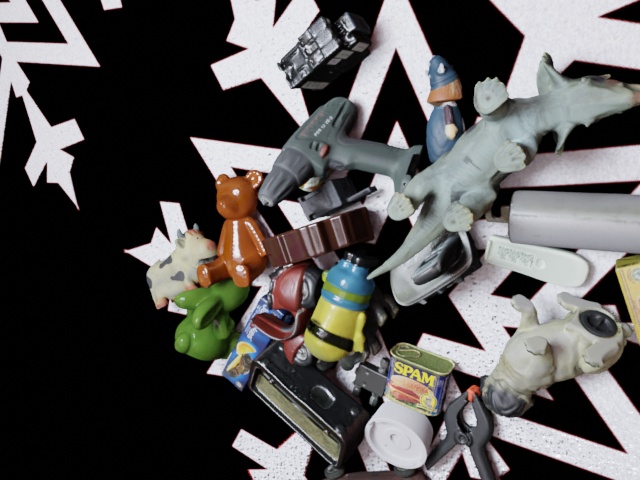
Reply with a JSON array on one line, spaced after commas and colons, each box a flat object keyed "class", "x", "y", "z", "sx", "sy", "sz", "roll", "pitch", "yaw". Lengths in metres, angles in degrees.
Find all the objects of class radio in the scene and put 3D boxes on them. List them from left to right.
[{"class": "radio", "x": -0.024, "y": 0.287, "z": 0.958, "sx": 0.230, "sy": 0.073, "sz": 0.131, "roll": 36, "pitch": 144, "yaw": 19}]

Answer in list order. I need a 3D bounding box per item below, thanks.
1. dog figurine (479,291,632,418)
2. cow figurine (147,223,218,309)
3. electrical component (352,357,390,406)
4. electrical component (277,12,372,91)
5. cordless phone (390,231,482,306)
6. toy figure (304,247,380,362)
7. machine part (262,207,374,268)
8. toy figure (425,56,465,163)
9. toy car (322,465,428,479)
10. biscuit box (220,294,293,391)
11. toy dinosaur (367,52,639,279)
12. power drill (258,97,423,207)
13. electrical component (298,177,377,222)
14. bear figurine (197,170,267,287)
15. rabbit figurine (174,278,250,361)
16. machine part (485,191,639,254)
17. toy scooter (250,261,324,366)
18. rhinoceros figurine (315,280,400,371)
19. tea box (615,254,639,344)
[{"class": "dog figurine", "x": 0.329, "y": 0.180, "z": 0.765, "sx": 0.172, "sy": 0.121, "sz": 0.190, "roll": 8, "pitch": 131, "yaw": 10}, {"class": "cow figurine", "x": -0.276, "y": 0.050, "z": 1.089, "sx": 0.195, "sy": 0.085, "sz": 0.127, "roll": -27, "pitch": 91, "yaw": 32}, {"class": "electrical component", "x": 0.090, "y": 0.241, "z": 0.941, "sx": 0.063, "sy": 0.021, "sz": 0.094, "roll": 23, "pitch": 110, "yaw": 26}, {"class": "electrical component", "x": 0.015, "y": -0.293, "z": 0.837, "sx": 0.134, "sy": 0.115, "sz": 0.058, "roll": -33, "pitch": 86, "yaw": 30}, {"class": "cordless phone", "x": 0.150, "y": 0.050, "z": 0.778, "sx": 0.146, "sy": 0.184, "sz": 0.089, "roll": -37, "pitch": 84, "yaw": 29}, {"class": "toy figure", "x": 0.032, "y": 0.101, "z": 0.838, "sx": 0.082, "sy": 0.089, "sz": 0.180, "roll": -131, "pitch": 54, "yaw": -66}, {"class": "machine part", "x": -0.002, "y": -0.003, "z": 0.868, "sx": 0.179, "sy": 0.179, "sz": 0.056, "roll": -16, "pitch": 91, "yaw": 31}, {"class": "toy figure", "x": 0.182, "y": -0.190, "z": 0.789, "sx": 0.064, "sy": 0.058, "sz": 0.154, "roll": 13, "pitch": 110, "yaw": 52}, {"class": "toy car", "x": 0.097, "y": 0.435, "z": 0.954, "sx": 0.202, "sy": 0.053, "sz": 0.089, "roll": -15, "pitch": 102, "yaw": 27}, {"class": "biscuit box", "x": -0.116, "y": 0.191, "z": 1.028, "sx": 0.059, "sy": 0.063, "sz": 0.202, "roll": 36, "pitch": 114, "yaw": 18}, {"class": "toy dinosaur", "x": 0.217, "y": -0.098, "z": 0.723, "sx": 0.404, "sy": 0.192, "sz": 0.131, "roll": -45, "pitch": 73, "yaw": 38}, {"class": "power drill", "x": 0.042, "y": -0.110, "z": 0.820, "sx": 0.207, "sy": 0.232, "sz": 0.085, "roll": 17, "pitch": 148, "yaw": 16}, {"class": "electrical component", "x": 0.032, "y": -0.075, "z": 0.889, "sx": 0.119, "sy": 0.075, "sz": 0.047, "roll": -28, "pitch": 86, "yaw": 35}, {"class": "bear figurine", "x": -0.156, "y": -0.024, "z": 0.979, "sx": 0.120, "sy": 0.132, "sz": 0.195, "roll": 1, "pitch": 105, "yaw": 25}, {"class": "rabbit figurine", "x": -0.210, "y": 0.134, "z": 1.038, "sx": 0.121, "sy": 0.159, "sz": 0.170, "roll": 37, "pitch": 100, "yaw": 30}, {"class": "machine part", "x": 0.344, "y": -0.025, "z": 0.715, "sx": 0.243, "sy": 0.079, "sz": 0.079, "roll": 4, "pitch": 101, "yaw": 29}, {"class": "toy scooter", "x": -0.059, "y": 0.118, "z": 0.913, "sx": 0.135, "sy": 0.075, "sz": 0.183, "roll": 12, "pitch": 104, "yaw": 27}, {"class": "rhinoceros figurine", "x": 0.053, "y": 0.155, "z": 0.918, "sx": 0.112, "sy": 0.073, "sz": 0.190, "roll": 38, "pitch": 115, "yaw": 18}, {"class": "tea box", "x": 0.450, "y": 0.098, "z": 0.679, "sx": 0.098, "sy": 0.068, "sz": 0.169, "roll": -16, "pitch": 89, "yaw": 30}]
